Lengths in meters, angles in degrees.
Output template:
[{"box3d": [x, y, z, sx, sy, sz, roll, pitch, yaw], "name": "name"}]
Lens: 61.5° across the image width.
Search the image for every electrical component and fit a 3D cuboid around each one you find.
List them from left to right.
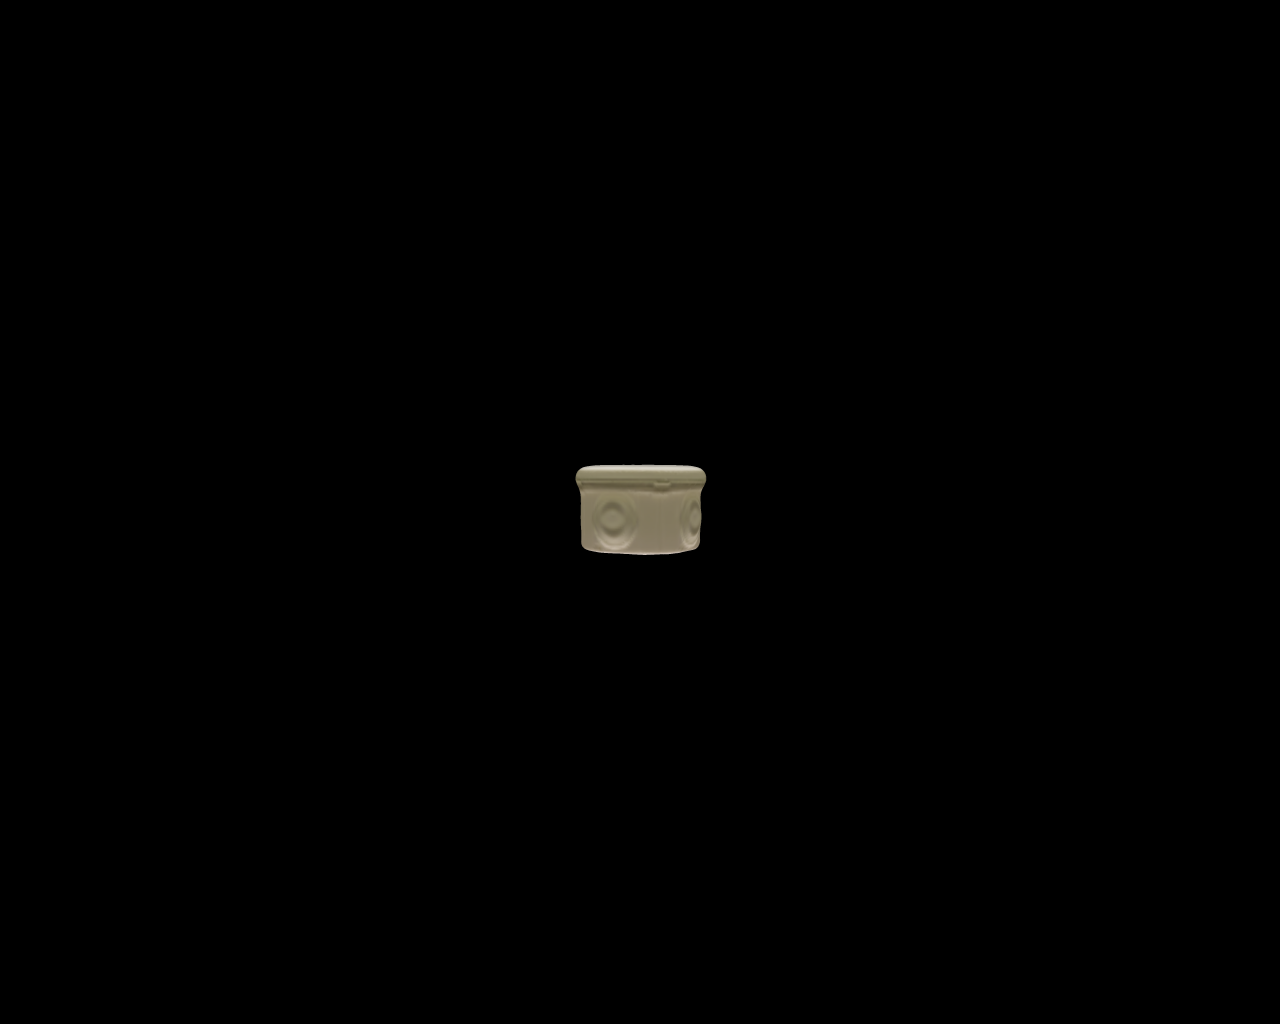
[{"box3d": [0.001, -0.003, 0.650, 0.080, 0.051, 0.080, 0, 3, 0], "name": "electrical component"}]
